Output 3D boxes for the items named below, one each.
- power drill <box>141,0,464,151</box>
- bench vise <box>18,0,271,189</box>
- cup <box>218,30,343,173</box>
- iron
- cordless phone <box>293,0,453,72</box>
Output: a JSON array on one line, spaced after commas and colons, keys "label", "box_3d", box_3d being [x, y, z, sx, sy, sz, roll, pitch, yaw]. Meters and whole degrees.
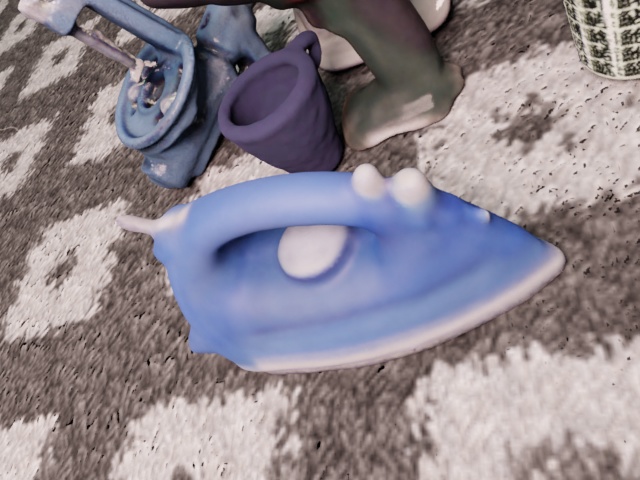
[{"label": "power drill", "box_3d": [0.011, -0.165, 0.422, 0.229, 0.209, 0.075, -19, 50, 24]}, {"label": "bench vise", "box_3d": [-0.153, -0.184, 0.545, 0.121, 0.220, 0.207, 6, 63, 38]}, {"label": "cup", "box_3d": [-0.017, -0.105, 0.480, 0.091, 0.095, 0.118, 12, 68, 40]}, {"label": "iron", "box_3d": [0.003, 0.001, 0.357, 0.257, 0.142, 0.118, -13, 53, 28]}, {"label": "cordless phone", "box_3d": [0.021, -0.247, 0.491, 0.147, 0.186, 0.094, -16, 52, 26]}]
